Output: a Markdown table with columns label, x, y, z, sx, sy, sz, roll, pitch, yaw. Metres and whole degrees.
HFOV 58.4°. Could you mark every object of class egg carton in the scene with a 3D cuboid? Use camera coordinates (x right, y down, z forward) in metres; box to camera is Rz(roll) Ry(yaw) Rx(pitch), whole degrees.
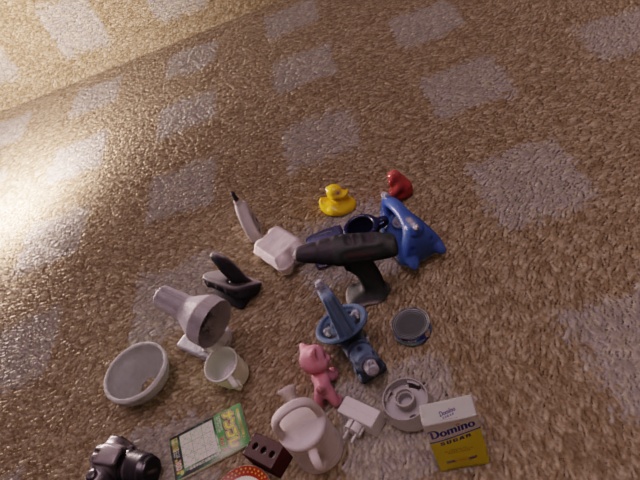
| label | x | y | z | sx | sy | sz | roll | pitch | yaw |
| --- | --- | --- | --- | --- | --- | --- | --- | --- | --- |
| egg carton | -0.105 | 0.027 | 1.537 | 0.107 | 0.070 | 0.149 | -43 | 46 | -18 |

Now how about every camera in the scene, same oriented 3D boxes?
| label | x | y | z | sx | sy | sz | roll | pitch | yaw |
| --- | --- | --- | --- | --- | --- | --- | --- | --- | --- |
| camera | -0.418 | 0.491 | 1.208 | 0.136 | 0.101 | 0.143 | -1 | 48 | 24 |

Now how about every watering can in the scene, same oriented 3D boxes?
| label | x | y | z | sx | sy | sz | roll | pitch | yaw |
| --- | --- | --- | --- | --- | --- | --- | --- | --- | --- |
| watering can | -0.035 | 0.356 | 1.092 | 0.101 | 0.194 | 0.172 | -44 | 46 | -19 |

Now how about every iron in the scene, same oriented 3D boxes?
| label | x | y | z | sx | sy | sz | roll | pitch | yaw |
| --- | --- | --- | --- | --- | --- | --- | --- | --- | --- |
| iron | 0.200 | -0.048 | 1.417 | 0.118 | 0.142 | 0.257 | -30 | 43 | -4 |

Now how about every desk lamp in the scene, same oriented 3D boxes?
| label | x | y | z | sx | sy | sz | roll | pitch | yaw |
| --- | --- | --- | --- | --- | --- | --- | --- | --- | --- |
| desk lamp | -0.290 | 0.197 | 1.351 | 0.202 | 0.214 | 0.118 | 13 | 55 | 34 |

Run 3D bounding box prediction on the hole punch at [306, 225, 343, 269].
| label | x | y | z | sx | sy | sz | roll | pitch | yaw |
| --- | --- | --- | --- | --- | --- | --- | --- | --- | --- |
| hole punch | 0.014 | 0.005 | 1.488 | 0.108 | 0.091 | 0.101 | -22 | 43 | 4 |

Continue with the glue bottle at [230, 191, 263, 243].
| label | x | y | z | sx | sy | sz | roll | pitch | yaw |
| --- | --- | --- | --- | --- | --- | --- | --- | --- | --- |
| glue bottle | -0.211 | -0.073 | 1.608 | 0.037 | 0.173 | 0.078 | -19 | 43 | 7 |

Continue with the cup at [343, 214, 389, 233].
| label | x | y | z | sx | sy | sz | roll | pitch | yaw |
| --- | --- | --- | --- | --- | --- | --- | --- | --- | --- |
| cup | 0.126 | -0.010 | 1.448 | 0.117 | 0.095 | 0.091 | -24 | 43 | 2 |

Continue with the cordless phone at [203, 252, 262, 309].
| label | x | y | z | sx | sy | sz | roll | pitch | yaw |
| --- | --- | --- | --- | --- | --- | --- | --- | --- | --- |
| cordless phone | -0.246 | 0.080 | 1.466 | 0.147 | 0.185 | 0.094 | 11 | 54 | 33 |

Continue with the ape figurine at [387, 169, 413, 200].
| label | x | y | z | sx | sy | sz | roll | pitch | yaw |
| --- | --- | --- | --- | --- | --- | --- | --- | --- | --- |
| ape figurine | 0.208 | -0.155 | 1.553 | 0.075 | 0.092 | 0.078 | 7 | 52 | 30 |

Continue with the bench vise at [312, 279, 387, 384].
| label | x | y | z | sx | sy | sz | roll | pitch | yaw |
| --- | --- | --- | --- | --- | --- | --- | --- | --- | --- |
| bench vise | 0.065 | 0.182 | 1.197 | 0.122 | 0.220 | 0.206 | -44 | 46 | -19 |

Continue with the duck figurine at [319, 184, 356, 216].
| label | x | y | z | sx | sy | sz | roll | pitch | yaw |
| --- | --- | --- | --- | --- | --- | --- | --- | --- | --- |
| duck figurine | 0.042 | -0.119 | 1.600 | 0.104 | 0.086 | 0.077 | -1 | 48 | 24 |

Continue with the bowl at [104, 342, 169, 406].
| label | x | y | z | sx | sy | sz | roll | pitch | yaw |
| --- | --- | --- | --- | --- | --- | --- | --- | --- | --- |
| bowl | -0.430 | 0.335 | 1.384 | 0.167 | 0.075 | 0.167 | -13 | 44 | 13 |

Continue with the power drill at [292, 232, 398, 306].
| label | x | y | z | sx | sy | sz | roll | pitch | yaw |
| --- | --- | --- | --- | --- | --- | --- | --- | --- | --- |
| power drill | 0.076 | 0.065 | 1.315 | 0.229 | 0.209 | 0.075 | -16 | 44 | 10 |

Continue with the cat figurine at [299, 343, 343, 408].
| label | x | y | z | sx | sy | sz | roll | pitch | yaw |
| --- | --- | --- | --- | --- | --- | --- | --- | --- | --- |
| cat figurine | -0.005 | 0.278 | 1.211 | 0.067 | 0.118 | 0.127 | -19 | 43 | 7 |
